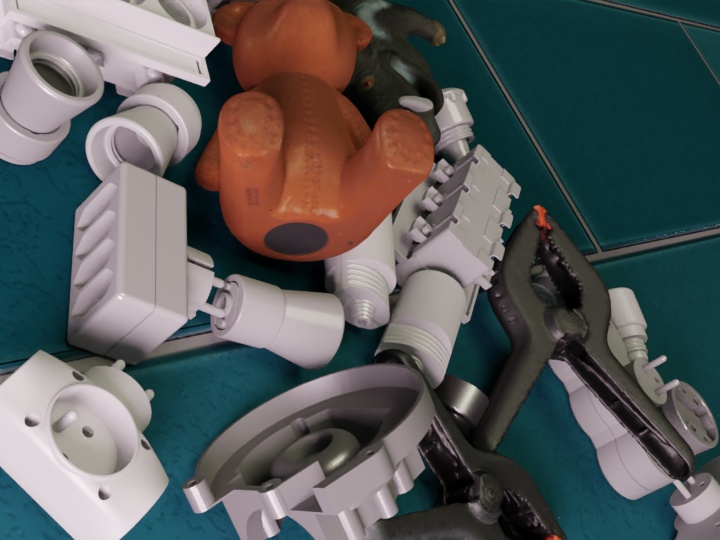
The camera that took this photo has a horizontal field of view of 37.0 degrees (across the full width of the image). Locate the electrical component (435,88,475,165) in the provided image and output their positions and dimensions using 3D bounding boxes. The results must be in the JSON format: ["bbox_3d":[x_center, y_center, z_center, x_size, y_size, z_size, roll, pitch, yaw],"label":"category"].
[{"bbox_3d":[0.068,-0.106,0.831,0.048,0.048,0.062,-12,76,-53],"label":"electrical component"}]

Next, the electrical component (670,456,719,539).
[{"bbox_3d":[0.253,0.174,0.787,0.073,0.052,0.138,51,34,-3],"label":"electrical component"}]

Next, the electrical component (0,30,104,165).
[{"bbox_3d":[-0.160,-0.084,0.531,0.045,0.055,0.045,30,40,-29],"label":"electrical component"}]

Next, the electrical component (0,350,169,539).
[{"bbox_3d":[-0.115,0.067,0.458,0.077,0.044,0.079,47,34,-8],"label":"electrical component"}]

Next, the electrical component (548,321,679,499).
[{"bbox_3d":[0.196,0.088,0.778,0.052,0.074,0.138,0,60,-50],"label":"electrical component"}]

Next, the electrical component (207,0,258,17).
[{"bbox_3d":[-0.081,-0.210,0.707,0.056,0.089,0.050,24,43,-35],"label":"electrical component"}]

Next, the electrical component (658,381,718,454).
[{"bbox_3d":[0.237,0.120,0.822,0.055,0.047,0.055,30,40,-29],"label":"electrical component"}]

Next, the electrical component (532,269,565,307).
[{"bbox_3d":[0.146,0.018,0.813,0.044,0.044,0.065,55,39,4],"label":"electrical component"}]

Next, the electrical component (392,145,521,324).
[{"bbox_3d":[0.067,-0.031,0.743,0.079,0.063,0.121,43,35,-14],"label":"electrical component"}]

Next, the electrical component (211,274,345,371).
[{"bbox_3d":[-0.047,0.026,0.579,0.065,0.044,0.044,18,46,-33],"label":"electrical component"}]

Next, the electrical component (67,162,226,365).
[{"bbox_3d":[-0.098,0.003,0.533,0.076,0.047,0.083,24,43,-35],"label":"electrical component"}]

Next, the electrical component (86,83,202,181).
[{"bbox_3d":[-0.116,-0.072,0.582,0.045,0.045,0.055,45,34,-11],"label":"electrical component"}]

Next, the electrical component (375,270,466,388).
[{"bbox_3d":[0.037,0.040,0.661,0.043,0.043,0.081,43,35,-14],"label":"electrical component"}]

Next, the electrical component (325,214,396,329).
[{"bbox_3d":[0.000,0.000,0.654,0.043,0.043,0.081,29,41,-31],"label":"electrical component"}]

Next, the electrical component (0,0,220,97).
[{"bbox_3d":[-0.148,-0.141,0.590,0.121,0.063,0.078,13,51,-44],"label":"electrical component"}]

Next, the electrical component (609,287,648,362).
[{"bbox_3d":[0.210,0.050,0.858,0.040,0.040,0.078,15,49,-42],"label":"electrical component"}]
